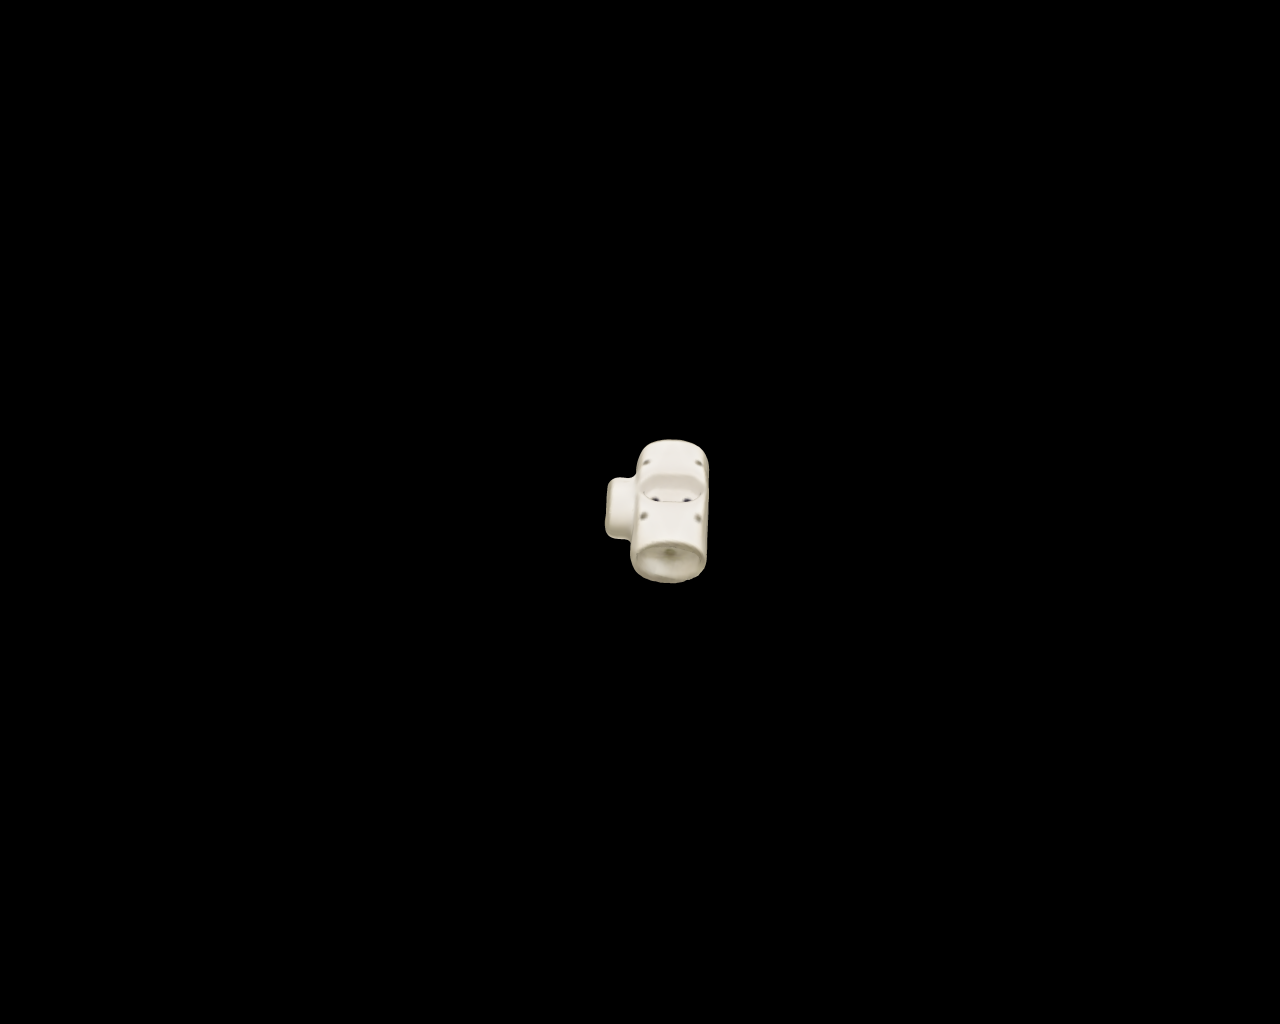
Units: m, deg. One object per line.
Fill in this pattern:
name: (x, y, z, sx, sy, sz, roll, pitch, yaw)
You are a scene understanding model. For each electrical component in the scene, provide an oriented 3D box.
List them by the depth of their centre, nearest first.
electrical component: (0.001, -0.003, 0.650, 0.079, 0.077, 0.043, 3, -36, 2)
